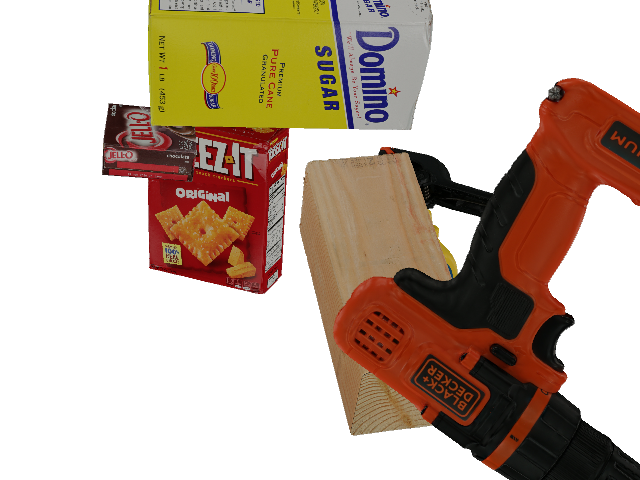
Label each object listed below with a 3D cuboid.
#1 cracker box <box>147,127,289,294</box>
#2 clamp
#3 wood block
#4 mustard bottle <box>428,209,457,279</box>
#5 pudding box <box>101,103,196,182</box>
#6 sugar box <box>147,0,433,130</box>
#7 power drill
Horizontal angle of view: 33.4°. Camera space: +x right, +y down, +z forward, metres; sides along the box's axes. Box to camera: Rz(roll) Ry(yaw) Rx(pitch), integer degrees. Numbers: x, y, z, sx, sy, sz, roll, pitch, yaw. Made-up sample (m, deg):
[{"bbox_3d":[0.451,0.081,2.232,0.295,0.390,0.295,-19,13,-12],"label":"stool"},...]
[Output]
[{"bbox_3d":[-0.130,-0.051,1.328,0.164,0.214,0.072,13,29,17],"label":"cracker box"},{"bbox_3d":[0.110,-0.048,1.049,0.120,0.039,0.171,-7,34,-12],"label":"clamp"},{"bbox_3d":[0.048,0.038,0.843,0.090,0.206,0.091,-6,-39,-10],"label":"wood block"},{"bbox_3d":[0.118,0.056,1.297,0.096,0.192,0.058,0,14,-13],"label":"mustard bottle"},{"bbox_3d":[-0.173,-0.100,1.077,0.090,0.039,0.113,5,25,-11],"label":"pudding box"},{"bbox_3d":[-0.021,-0.117,0.688,0.176,0.048,0.093,2,-41,-5],"label":"sugar box"},{"bbox_3d":[0.124,0.030,0.527,0.184,0.188,0.057,35,11,5],"label":"power drill"}]
